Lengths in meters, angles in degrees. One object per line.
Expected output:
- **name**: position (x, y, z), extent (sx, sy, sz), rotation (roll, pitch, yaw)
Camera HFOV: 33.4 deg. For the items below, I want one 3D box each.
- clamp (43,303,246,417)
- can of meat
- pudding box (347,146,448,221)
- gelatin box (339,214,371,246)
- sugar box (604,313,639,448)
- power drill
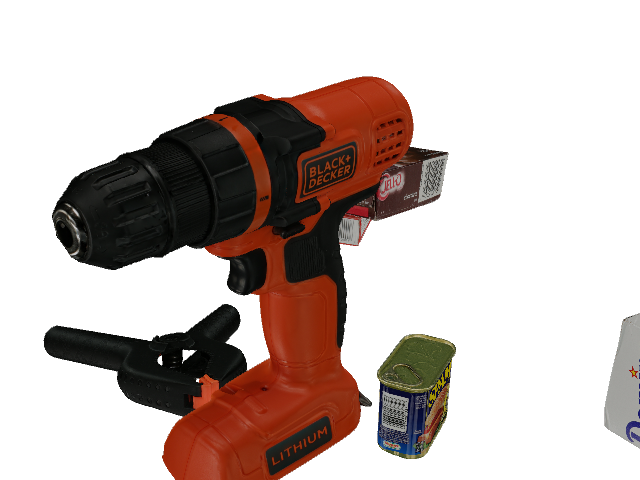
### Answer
- **clamp**: position (-0.105, 0.088, 0.818), extent (0.164, 0.036, 0.210), rotation (-9, 14, -28)
- **can of meat**: position (0.094, 0.154, 1.057), extent (0.057, 0.084, 0.102), rotation (12, 27, 21)
- **pudding box**: position (0.026, -0.046, 0.751), extent (0.090, 0.039, 0.113), rotation (13, 15, 28)
- **gelatin box**: position (0.000, -0.028, 0.954), extent (0.089, 0.030, 0.073), rotation (9, 26, 12)
- **sugar box**: position (0.276, 0.124, 0.718), extent (0.048, 0.093, 0.176), rotation (-15, 29, -37)
- **power drill**: position (-0.034, 0.028, 0.486), extent (0.184, 0.188, 0.057), rotation (-23, 40, -38)
